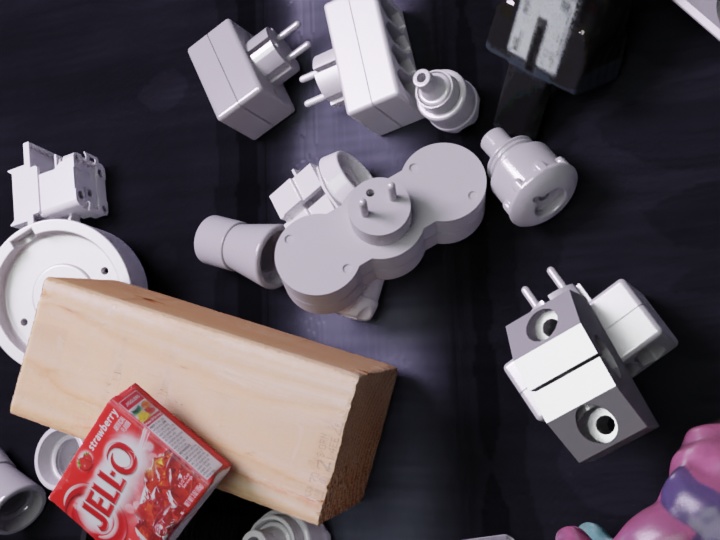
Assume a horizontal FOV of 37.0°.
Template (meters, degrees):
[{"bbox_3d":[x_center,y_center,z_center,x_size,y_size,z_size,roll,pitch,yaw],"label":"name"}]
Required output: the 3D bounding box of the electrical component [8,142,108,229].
[{"bbox_3d":[-0.227,-0.057,0.815,0.064,0.042,0.081,-15,72,20],"label":"electrical component"}]

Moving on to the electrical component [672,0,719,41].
[{"bbox_3d":[0.205,-0.177,0.600,0.063,0.078,0.121,-31,62,-15],"label":"electrical component"}]

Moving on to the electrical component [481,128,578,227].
[{"bbox_3d":[0.096,-0.060,0.646,0.048,0.048,0.062,-44,56,12],"label":"electrical component"}]

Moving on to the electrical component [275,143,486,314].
[{"bbox_3d":[0.013,-0.031,0.638,0.138,0.073,0.052,-30,70,-6],"label":"electrical component"}]

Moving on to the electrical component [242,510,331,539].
[{"bbox_3d":[-0.049,0.167,0.658,0.043,0.062,0.043,-6,76,26],"label":"electrical component"}]

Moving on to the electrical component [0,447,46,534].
[{"bbox_3d":[-0.265,0.156,0.787,0.065,0.044,0.044,37,97,34],"label":"electrical component"}]

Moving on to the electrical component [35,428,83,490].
[{"bbox_3d":[-0.189,0.131,0.744,0.045,0.055,0.045,-6,76,26],"label":"electrical component"}]

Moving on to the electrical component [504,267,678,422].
[{"bbox_3d":[0.120,0.033,0.610,0.083,0.047,0.075,-39,64,15],"label":"electrical component"}]

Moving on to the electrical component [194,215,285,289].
[{"bbox_3d":[-0.080,-0.015,0.729,0.065,0.044,0.044,15,86,34],"label":"electrical component"}]

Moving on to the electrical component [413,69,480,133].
[{"bbox_3d":[0.051,-0.109,0.670,0.035,0.061,0.035,-6,76,26],"label":"electrical component"}]

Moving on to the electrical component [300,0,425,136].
[{"bbox_3d":[-0.006,-0.131,0.713,0.076,0.047,0.083,-20,70,23],"label":"electrical component"}]

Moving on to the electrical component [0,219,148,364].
[{"bbox_3d":[-0.204,0.018,0.769,0.108,0.060,0.108,0,91,8],"label":"electrical component"}]

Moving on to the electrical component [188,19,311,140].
[{"bbox_3d":[-0.068,-0.142,0.747,0.077,0.047,0.065,-33,66,17],"label":"electrical component"}]

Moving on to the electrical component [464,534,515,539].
[{"bbox_3d":[0.078,0.196,0.560,0.109,0.109,0.056,42,102,28],"label":"electrical component"}]

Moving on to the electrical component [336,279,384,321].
[{"bbox_3d":[0.000,0.000,0.687,0.035,0.035,0.061,13,82,29],"label":"electrical component"}]

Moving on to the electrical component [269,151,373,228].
[{"bbox_3d":[-0.021,-0.045,0.703,0.055,0.048,0.066,-39,64,23],"label":"electrical component"}]
